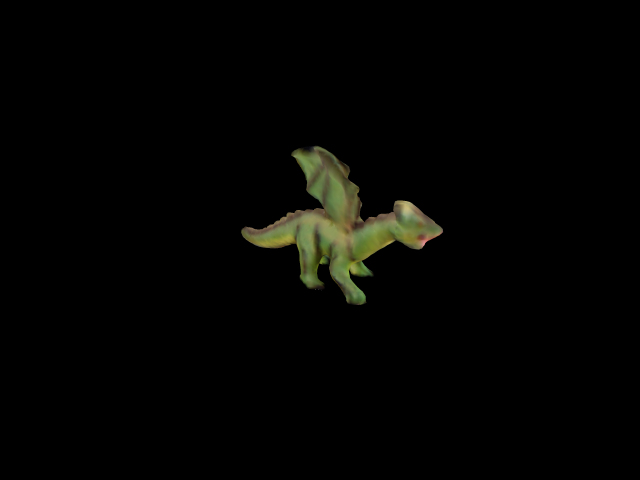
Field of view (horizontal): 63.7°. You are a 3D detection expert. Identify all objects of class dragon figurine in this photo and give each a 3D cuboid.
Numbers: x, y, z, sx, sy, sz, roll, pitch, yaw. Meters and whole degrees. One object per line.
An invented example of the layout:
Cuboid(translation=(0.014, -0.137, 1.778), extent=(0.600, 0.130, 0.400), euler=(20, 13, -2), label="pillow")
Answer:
Cuboid(translation=(0.003, -0.043, 0.850), extent=(0.413, 0.238, 0.124), euler=(19, 33, 31), label="dragon figurine")
